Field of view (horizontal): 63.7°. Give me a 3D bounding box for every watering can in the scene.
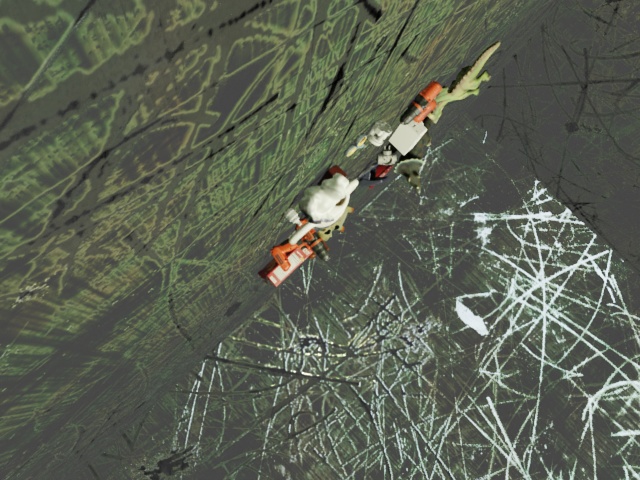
[{"bbox_3d":[0.006,-0.093,1.851,0.351,0.104,0.222,-44,-4,-15],"label":"watering can"}]

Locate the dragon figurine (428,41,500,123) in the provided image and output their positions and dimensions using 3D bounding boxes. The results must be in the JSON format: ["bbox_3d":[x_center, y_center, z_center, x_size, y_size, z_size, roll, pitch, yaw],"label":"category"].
[{"bbox_3d":[0.533,-0.603,2.024,0.245,0.123,0.402,-34,-14,-22],"label":"dragon figurine"}]

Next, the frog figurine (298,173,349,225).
[{"bbox_3d":[0.010,-0.137,1.567,0.137,0.157,0.124,7,21,-36],"label":"frog figurine"}]
